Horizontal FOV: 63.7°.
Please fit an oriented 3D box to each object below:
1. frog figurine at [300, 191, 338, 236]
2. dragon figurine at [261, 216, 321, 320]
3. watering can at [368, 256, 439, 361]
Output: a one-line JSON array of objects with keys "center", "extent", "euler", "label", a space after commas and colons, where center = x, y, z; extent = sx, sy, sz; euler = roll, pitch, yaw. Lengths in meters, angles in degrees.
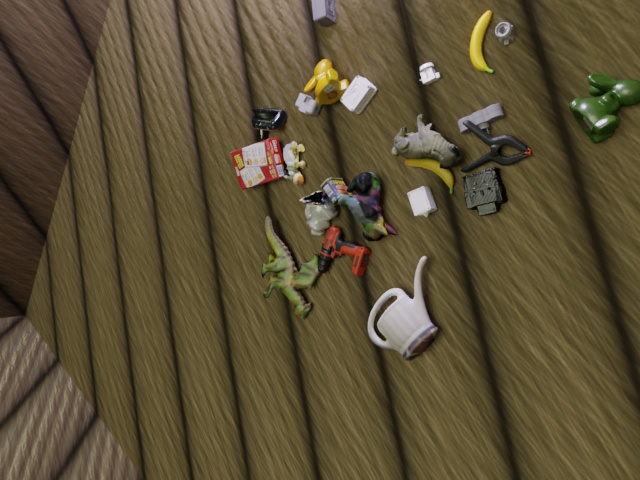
[{"center": [0.006, -0.096, 1.912], "extent": [0.137, 0.125, 0.156], "euler": [-1, 125, 28], "label": "frog figurine"}, {"center": [-0.104, 0.103, 1.990], "extent": [0.242, 0.122, 0.411], "euler": [-4, 88, 19], "label": "dragon figurine"}, {"center": [0.292, 0.239, 1.664], "extent": [0.227, 0.104, 0.342], "euler": [48, 116, 27], "label": "watering can"}]
